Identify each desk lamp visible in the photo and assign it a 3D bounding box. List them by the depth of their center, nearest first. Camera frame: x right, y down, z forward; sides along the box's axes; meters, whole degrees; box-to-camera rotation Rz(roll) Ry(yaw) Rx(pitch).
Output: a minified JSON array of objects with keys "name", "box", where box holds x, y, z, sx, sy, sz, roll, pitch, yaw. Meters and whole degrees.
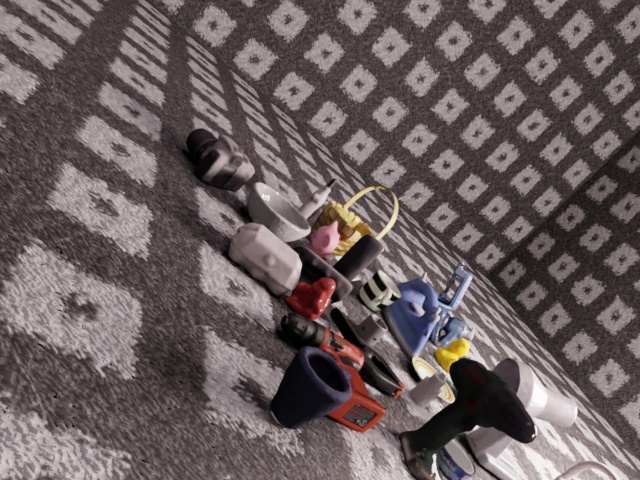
[{"name":"desk lamp","box":[0.399,0.368,1.167,0.204,0.213,0.118,39,15,-14]}]

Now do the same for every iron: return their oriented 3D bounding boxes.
[{"name":"iron","box":[0.247,0.182,1.439,0.119,0.141,0.258,37,15,-21]}]

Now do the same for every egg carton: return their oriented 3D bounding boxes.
[{"name":"egg carton","box":[-0.101,0.034,1.080,0.150,0.069,0.107,40,15,-11]}]

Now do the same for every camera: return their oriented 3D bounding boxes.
[{"name":"camera","box":[-0.234,-0.198,1.326,0.136,0.100,0.144,49,15,23]}]

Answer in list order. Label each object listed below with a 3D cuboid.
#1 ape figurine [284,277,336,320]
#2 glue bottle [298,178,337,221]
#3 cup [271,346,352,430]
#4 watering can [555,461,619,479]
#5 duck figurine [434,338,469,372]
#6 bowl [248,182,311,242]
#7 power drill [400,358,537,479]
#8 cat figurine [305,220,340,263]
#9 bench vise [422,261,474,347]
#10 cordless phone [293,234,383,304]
[{"name":"ape figurine","box":[-0.009,0.105,1.077,0.076,0.092,0.077,32,18,-36]},{"name":"glue bottle","box":[-0.017,-0.092,1.453,0.037,0.173,0.078,43,14,2]},{"name":"cup","box":[-0.013,0.206,0.771,0.091,0.095,0.118,51,16,29]},{"name":"watering can","box":[0.461,0.481,1.046,0.100,0.194,0.173,48,15,20]},{"name":"duck figurine","box":[0.356,0.298,1.508,0.077,0.086,0.104,42,14,-4]},{"name":"bowl","box":[-0.105,-0.050,1.296,0.168,0.074,0.167,40,15,-12]},{"name":"power drill","box":[0.233,0.300,0.929,0.076,0.208,0.229,38,15,-16]},{"name":"cat figurine","box":[0.013,0.005,1.368,0.067,0.117,0.128,46,15,14]},{"name":"bench vise","box":[0.368,0.178,1.614,0.207,0.219,0.121,42,14,-5]},{"name":"cordless phone","box":[0.027,0.038,1.175,0.148,0.185,0.094,39,15,-13]}]
